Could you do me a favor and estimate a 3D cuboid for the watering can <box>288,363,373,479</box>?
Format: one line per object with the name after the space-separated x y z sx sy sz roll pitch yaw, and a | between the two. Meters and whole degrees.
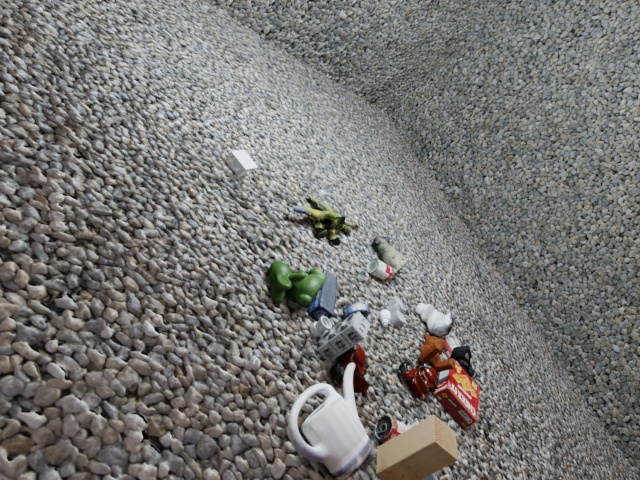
0.055 0.459 1.315 0.226 0.102 0.351 54 34 11 | watering can

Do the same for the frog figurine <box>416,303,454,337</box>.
0.483 0.341 2.202 0.159 0.120 0.140 13 35 8 | frog figurine

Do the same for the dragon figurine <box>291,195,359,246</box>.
0.006 -0.105 2.093 0.406 0.121 0.247 30 14 -36 | dragon figurine
